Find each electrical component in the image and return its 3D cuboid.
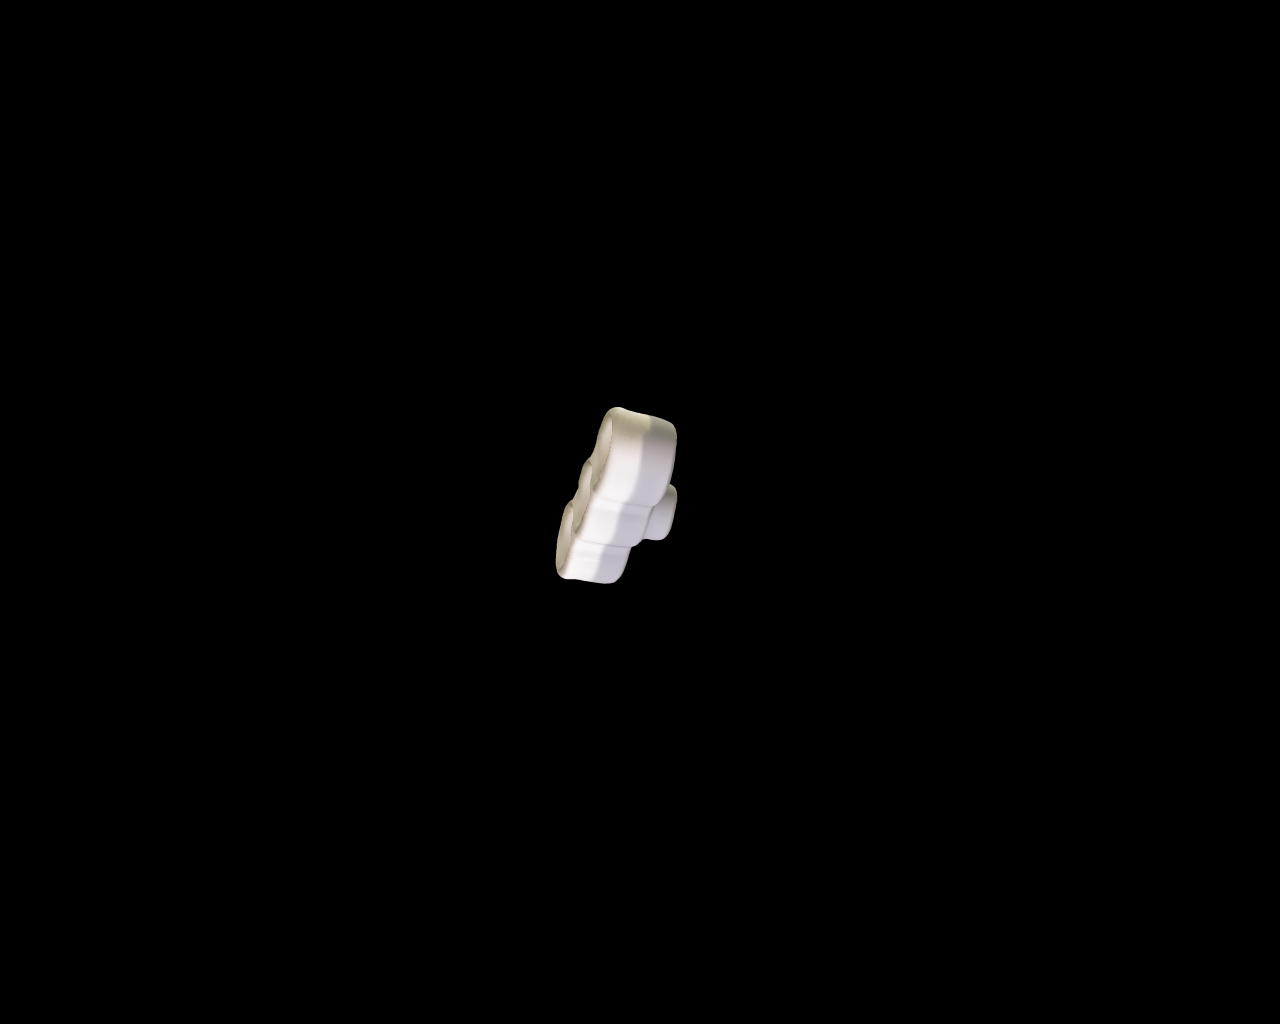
[{"bbox_3d":[0.001,-0.003,0.650,0.074,0.052,0.138,11,-39,-14],"label":"electrical component"}]
